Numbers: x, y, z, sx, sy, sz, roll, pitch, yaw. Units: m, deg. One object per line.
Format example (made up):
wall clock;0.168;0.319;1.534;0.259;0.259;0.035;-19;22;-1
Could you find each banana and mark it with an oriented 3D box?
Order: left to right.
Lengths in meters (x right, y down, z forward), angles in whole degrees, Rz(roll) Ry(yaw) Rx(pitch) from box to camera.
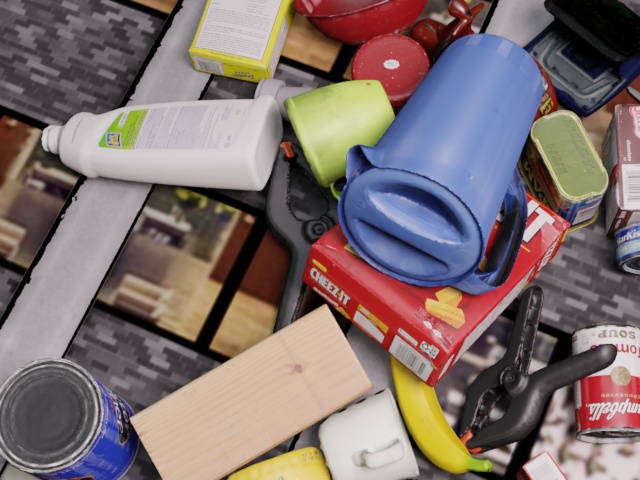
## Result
banana;0.103;0.144;1.020;0.070;0.037;0.198;-36;59;24

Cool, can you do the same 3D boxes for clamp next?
clamp;-0.007;0.001;1.088;0.164;0.036;0.210;-27;78;-5
clamp;0.188;0.126;1.014;0.171;0.039;0.120;-45;37;11

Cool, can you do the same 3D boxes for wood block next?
wood block;-0.061;0.152;1.003;0.206;0.090;0.091;-30;84;-3

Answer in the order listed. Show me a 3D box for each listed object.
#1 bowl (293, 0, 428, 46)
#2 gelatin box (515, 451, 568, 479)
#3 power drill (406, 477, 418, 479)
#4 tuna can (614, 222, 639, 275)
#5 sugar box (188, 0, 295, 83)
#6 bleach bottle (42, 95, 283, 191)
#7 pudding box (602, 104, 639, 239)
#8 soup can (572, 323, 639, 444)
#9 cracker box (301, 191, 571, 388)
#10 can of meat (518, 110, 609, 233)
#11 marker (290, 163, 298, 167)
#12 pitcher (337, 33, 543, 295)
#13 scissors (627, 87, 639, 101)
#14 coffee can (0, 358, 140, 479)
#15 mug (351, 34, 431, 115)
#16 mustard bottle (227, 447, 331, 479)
bowl;0.055;-0.254;1.146;0.162;0.055;0.162;-16;30;9
gelatin box;0.216;0.240;0.969;0.030;0.073;0.089;-32;72;-6
power drill;0.120;0.323;0.936;0.187;0.057;0.184;21;73;-2
tuna can;0.331;0.008;1.036;0.086;0.086;0.034;-1;72;4
sugar box;-0.075;-0.265;1.191;0.093;0.048;0.176;14;69;10
bleach bottle;-0.172;-0.107;1.126;0.251;0.068;0.102;4;52;16
pudding box;0.307;-0.067;1.062;0.039;0.090;0.113;2;71;7
soup can;0.274;0.136;1.005;0.068;0.068;0.102;0;69;5
cracker box;0.114;0.011;1.026;0.164;0.072;0.213;39;57;15
can of meat;0.245;-0.069;1.072;0.057;0.084;0.102;-21;71;-3
marker;-0.065;-0.077;1.136;0.121;0.020;0.020;-13;70;0
pitcher;0.128;-0.075;0.979;0.145;0.149;0.242;15;47;20
scissors;0.389;-0.084;1.093;0.202;0.016;0.096;29;59;14
coffee can;-0.234;0.176;0.996;0.103;0.140;0.103;-2;70;4
mug;0.080;-0.153;1.117;0.093;0.081;0.117;-26;71;-5
mustard bottle;-0.014;0.295;0.977;0.096;0.058;0.192;-17;69;-12
